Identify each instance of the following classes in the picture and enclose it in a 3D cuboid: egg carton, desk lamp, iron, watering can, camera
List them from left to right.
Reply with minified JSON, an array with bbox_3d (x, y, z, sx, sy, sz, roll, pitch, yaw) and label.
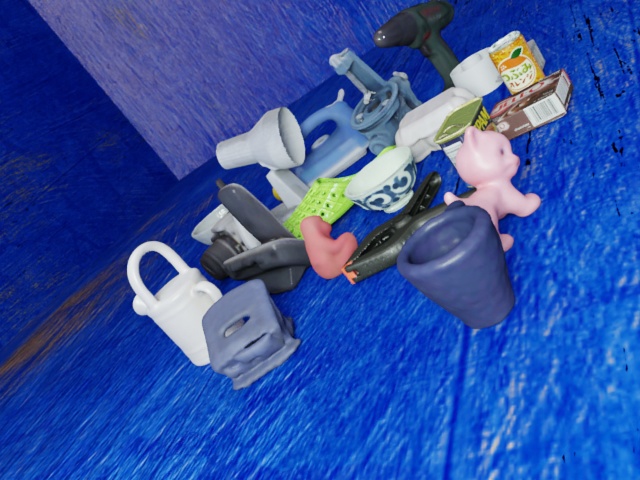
[{"bbox_3d":[-0.217,0.090,0.860,0.172,0.194,0.101,-31,19,20],"label":"watering can"},{"bbox_3d":[-0.187,0.009,1.159,0.137,0.101,0.142,-47,20,-25],"label":"camera"},{"bbox_3d":[-0.100,-0.142,1.181,0.203,0.214,0.118,-28,20,27],"label":"desk lamp"},{"bbox_3d":[-0.003,-0.213,1.287,0.258,0.142,0.118,-36,18,5],"label":"iron"},{"bbox_3d":[0.200,-0.199,0.982,0.150,0.069,0.107,-27,21,29],"label":"egg carton"}]

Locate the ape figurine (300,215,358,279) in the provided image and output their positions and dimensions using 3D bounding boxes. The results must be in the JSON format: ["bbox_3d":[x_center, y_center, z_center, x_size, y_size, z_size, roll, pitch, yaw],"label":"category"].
[{"bbox_3d":[0.007,0.003,0.815,0.076,0.092,0.077,-43,19,-16],"label":"ape figurine"}]

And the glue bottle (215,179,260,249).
[{"bbox_3d":[-0.138,-0.047,1.085,0.078,0.173,0.037,-45,19,-20],"label":"glue bottle"}]

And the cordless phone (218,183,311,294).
[{"bbox_3d":[-0.109,-0.004,0.903,0.147,0.185,0.094,-23,23,38],"label":"cordless phone"}]

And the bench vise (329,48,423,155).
[{"bbox_3d":[0.106,-0.300,1.165,0.121,0.220,0.207,-27,21,29],"label":"bench vise"}]

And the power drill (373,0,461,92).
[{"bbox_3d":[0.222,-0.377,1.152,0.075,0.209,0.230,-14,30,51],"label":"power drill"}]

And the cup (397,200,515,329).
[{"bbox_3d":[0.133,0.024,0.518,0.091,0.095,0.118,-25,22,34],"label":"cup"}]

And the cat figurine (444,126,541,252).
[{"bbox_3d":[0.174,-0.064,0.618,0.128,0.118,0.067,-48,21,-29],"label":"cat figurine"}]

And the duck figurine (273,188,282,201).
[{"bbox_3d":[-0.084,-0.153,1.385,0.105,0.086,0.077,-47,20,-25],"label":"duck figurine"}]

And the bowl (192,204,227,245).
[{"bbox_3d":[-0.223,-0.038,1.385,0.167,0.075,0.167,-34,18,13],"label":"bowl"}]

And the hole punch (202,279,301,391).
[{"bbox_3d":[-0.092,0.116,0.727,0.108,0.091,0.101,-35,18,7],"label":"hole punch"}]
